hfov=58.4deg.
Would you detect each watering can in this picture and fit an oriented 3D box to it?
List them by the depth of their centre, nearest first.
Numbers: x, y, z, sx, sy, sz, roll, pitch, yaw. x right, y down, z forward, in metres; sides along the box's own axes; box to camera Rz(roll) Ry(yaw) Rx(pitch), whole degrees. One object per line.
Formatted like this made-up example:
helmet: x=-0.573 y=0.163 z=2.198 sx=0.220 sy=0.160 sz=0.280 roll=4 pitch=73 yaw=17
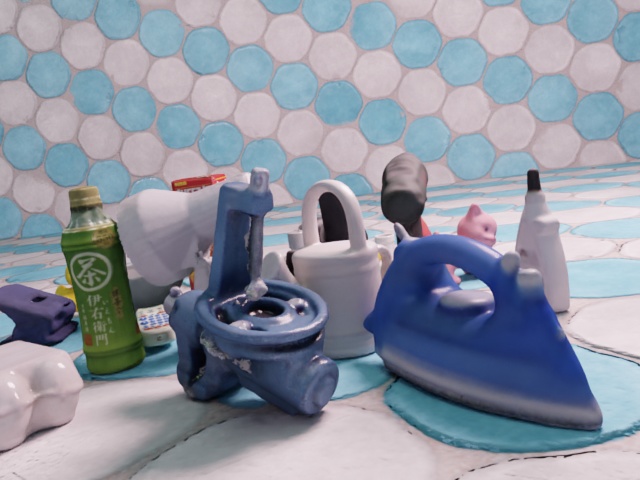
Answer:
watering can: x=0.014 y=0.029 z=0.650 sx=0.100 sy=0.194 sz=0.173 roll=-2 pitch=10 yaw=31

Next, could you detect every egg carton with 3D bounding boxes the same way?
egg carton: x=-0.309 y=0.149 z=0.566 sx=0.149 sy=0.069 sz=0.107 roll=-1 pitch=11 yaw=37

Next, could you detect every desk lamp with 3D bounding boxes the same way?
desk lamp: x=-0.133 y=0.029 z=0.717 sx=0.203 sy=0.213 sz=0.118 roll=-6 pitch=9 yaw=9

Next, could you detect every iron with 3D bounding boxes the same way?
iron: x=0.139 y=0.059 z=0.520 sx=0.119 sy=0.141 sz=0.257 roll=-12 pitch=10 yaw=-26

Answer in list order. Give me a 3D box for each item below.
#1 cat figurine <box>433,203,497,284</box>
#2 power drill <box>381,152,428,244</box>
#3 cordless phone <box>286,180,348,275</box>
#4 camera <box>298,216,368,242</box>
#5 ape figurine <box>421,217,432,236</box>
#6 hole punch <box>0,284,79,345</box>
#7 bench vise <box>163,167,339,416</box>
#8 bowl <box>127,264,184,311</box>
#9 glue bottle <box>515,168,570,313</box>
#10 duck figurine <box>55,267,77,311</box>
cat figurine: x=0.230 y=0.001 z=0.901 sx=0.128 sy=0.118 sz=0.067 roll=-11 pitch=9 yaw=-21
power drill: x=0.130 y=-0.022 z=0.839 sx=0.075 sy=0.208 sz=0.230 roll=-6 pitch=9 yaw=11
cordless phone: x=0.008 y=0.003 z=0.860 sx=0.094 sy=0.185 sz=0.147 roll=-15 pitch=12 yaw=-42
camera: x=0.036 y=-0.015 z=1.235 sx=0.143 sy=0.101 sz=0.136 roll=-10 pitch=9 yaw=-17
ape figurine: x=0.190 y=-0.019 z=1.158 sx=0.078 sy=0.092 sz=0.076 roll=-13 pitch=10 yaw=-32
hole punch: x=-0.430 y=0.108 z=0.870 sx=0.101 sy=0.091 sz=0.108 roll=-8 pitch=9 yaw=-5
bench vise: x=-0.088 y=0.048 z=0.532 sx=0.206 sy=0.220 sz=0.122 roll=-4 pitch=9 yaw=23
bowl: x=-0.305 y=0.085 z=0.970 sx=0.167 sy=0.075 sz=0.167 roll=-7 pitch=9 yaw=1
glue bottle: x=0.267 y=-0.002 z=0.701 sx=0.037 sy=0.173 sz=0.078 roll=-10 pitch=9 yaw=-13
duck figurine: x=-0.452 y=0.084 z=1.069 sx=0.104 sy=0.086 sz=0.078 roll=-4 pitch=9 yaw=22
